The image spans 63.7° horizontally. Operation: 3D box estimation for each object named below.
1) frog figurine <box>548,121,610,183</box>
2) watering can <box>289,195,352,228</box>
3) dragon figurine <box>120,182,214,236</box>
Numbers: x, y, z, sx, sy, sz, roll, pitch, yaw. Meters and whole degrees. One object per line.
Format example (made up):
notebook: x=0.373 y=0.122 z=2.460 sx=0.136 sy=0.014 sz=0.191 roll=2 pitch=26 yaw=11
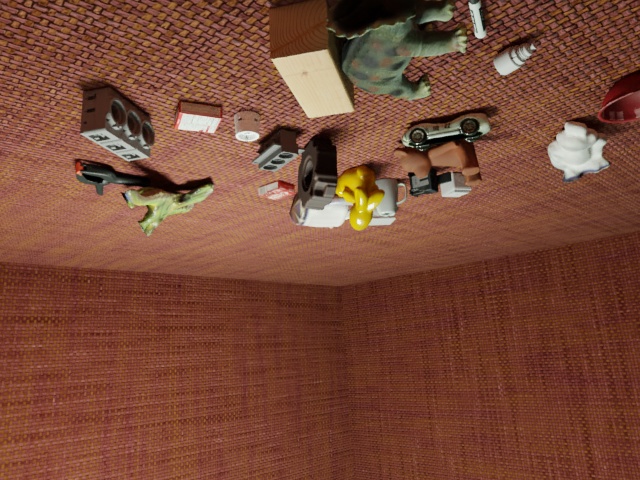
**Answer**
frog figurine: x=0.638 y=-0.240 z=1.288 sx=0.137 sy=0.125 sz=0.157 roll=-6 pitch=132 yaw=46
watering can: x=0.005 y=-0.086 z=1.716 sx=0.224 sy=0.105 sz=0.343 roll=2 pitch=167 yaw=-16
dragon figurine: x=-0.419 y=-0.122 z=1.461 sx=0.245 sy=0.122 sz=0.407 roll=-26 pitch=180 yaw=-19
